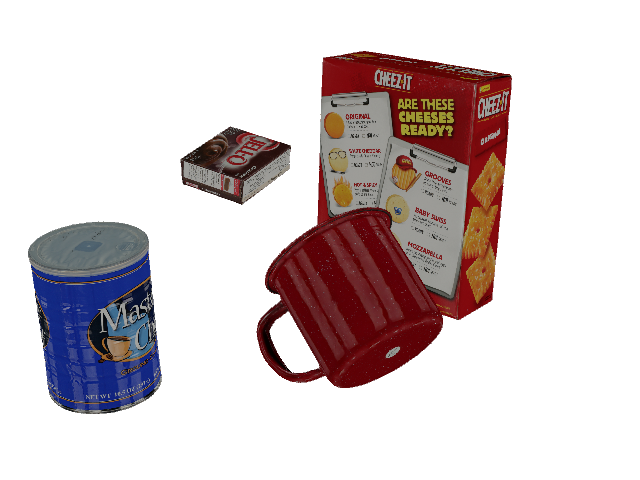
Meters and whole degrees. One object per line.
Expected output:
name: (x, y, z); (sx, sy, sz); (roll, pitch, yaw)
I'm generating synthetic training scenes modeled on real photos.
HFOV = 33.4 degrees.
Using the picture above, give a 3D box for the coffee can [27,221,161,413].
coffee can: (-0.198, 0.067, 0.946); (0.103, 0.140, 0.103); (-1, 24, 0)

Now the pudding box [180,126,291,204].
pudding box: (-0.101, -0.092, 1.290); (0.090, 0.039, 0.113); (18, 37, 23)

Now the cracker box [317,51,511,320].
cracker box: (0.081, -0.054, 0.971); (0.164, 0.214, 0.071); (17, 25, 35)

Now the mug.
mug: (0.014, 0.045, 0.672); (0.117, 0.081, 0.093); (-33, -22, 6)
